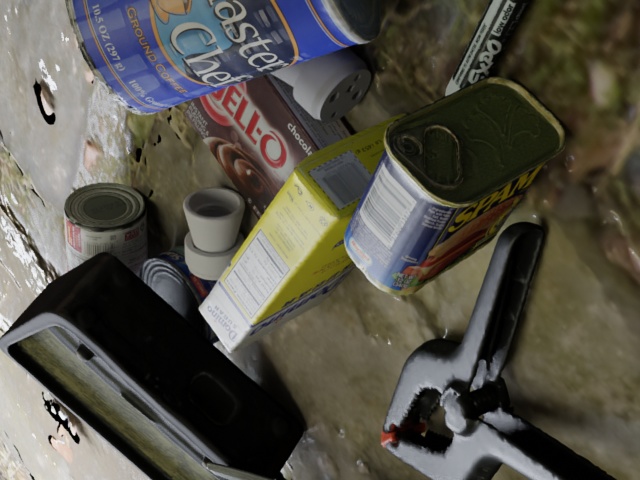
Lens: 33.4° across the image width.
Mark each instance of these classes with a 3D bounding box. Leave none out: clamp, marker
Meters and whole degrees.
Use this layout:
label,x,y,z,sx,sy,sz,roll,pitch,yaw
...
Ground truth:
label,x,y,z,sx,sy,sz,roll,pitch,yaw
clamp,0.094,0.087,0.636,0.210,0.036,0.164,-28,73,60
marker,0.084,-0.096,0.557,0.020,0.020,0.121,46,140,20

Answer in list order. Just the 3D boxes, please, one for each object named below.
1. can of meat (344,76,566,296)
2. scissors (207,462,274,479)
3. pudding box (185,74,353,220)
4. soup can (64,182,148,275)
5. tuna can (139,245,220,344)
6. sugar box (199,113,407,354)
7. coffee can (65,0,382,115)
label,x,y,z,sx,sy,sz,roll,pitch,yaw
can of meat,0.066,-0.027,0.555,0.057,0.101,0.084,48,143,18
scissors,0.018,0.208,0.772,0.202,0.016,0.096,3,128,25
pudding box,-0.033,-0.072,0.694,0.113,0.039,0.090,53,142,12
soup can,-0.179,0.012,0.894,0.069,0.068,0.102,34,134,32
tuna can,-0.107,0.048,0.859,0.086,0.033,0.086,28,132,37
sugar box,-0.004,0.001,0.661,0.048,0.093,0.176,52,143,14
coffee can,-0.050,-0.136,0.577,0.140,0.102,0.103,-15,102,22
